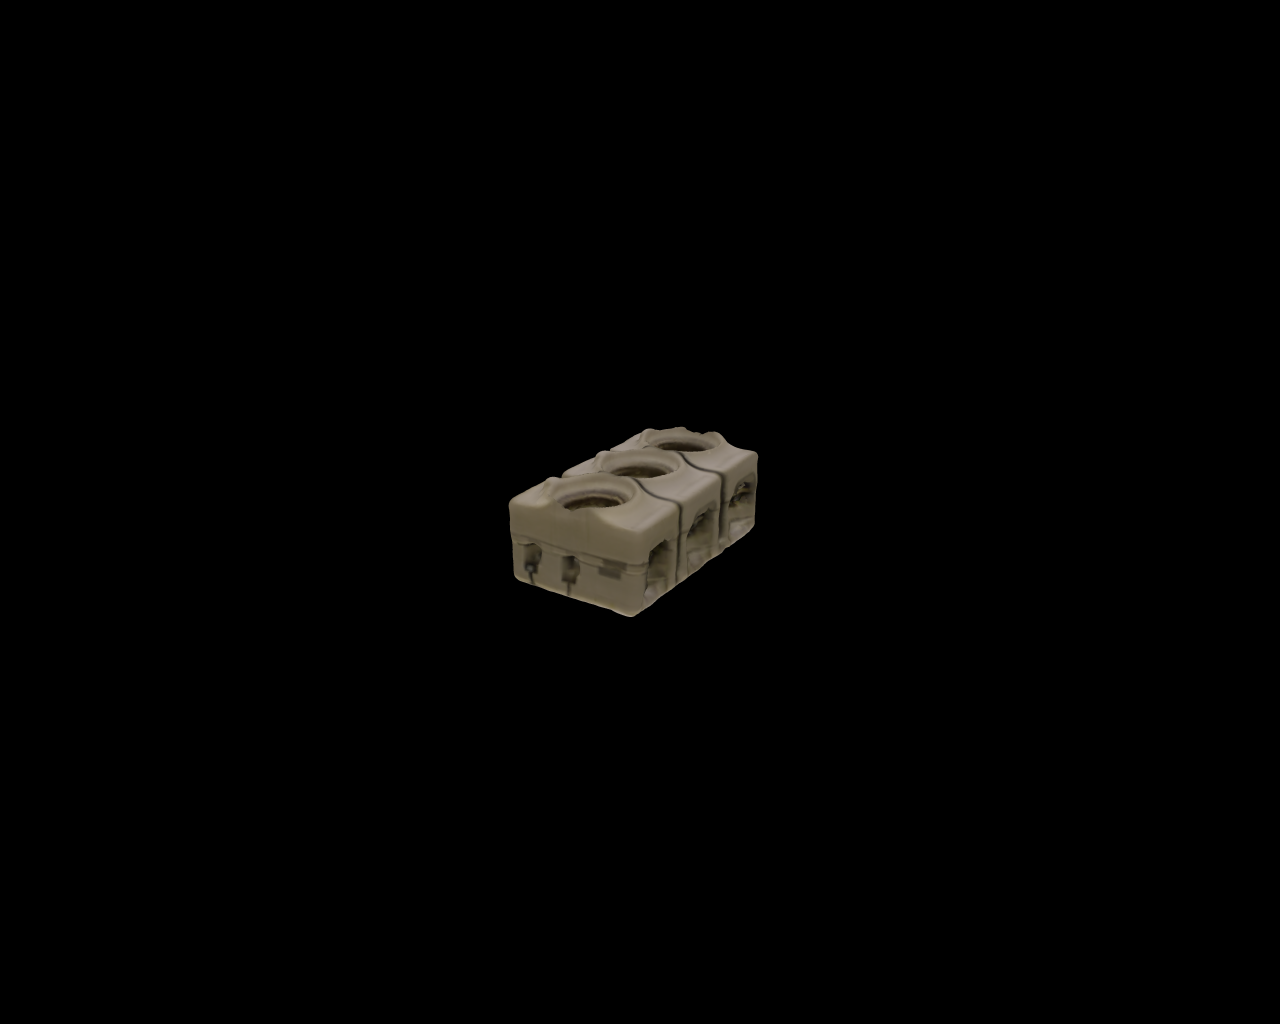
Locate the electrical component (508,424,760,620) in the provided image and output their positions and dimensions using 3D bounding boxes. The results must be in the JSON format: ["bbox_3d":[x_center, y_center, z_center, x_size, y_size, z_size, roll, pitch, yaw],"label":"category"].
[{"bbox_3d":[0.001,-0.003,0.650,0.089,0.061,0.150,13,26,29],"label":"electrical component"}]
